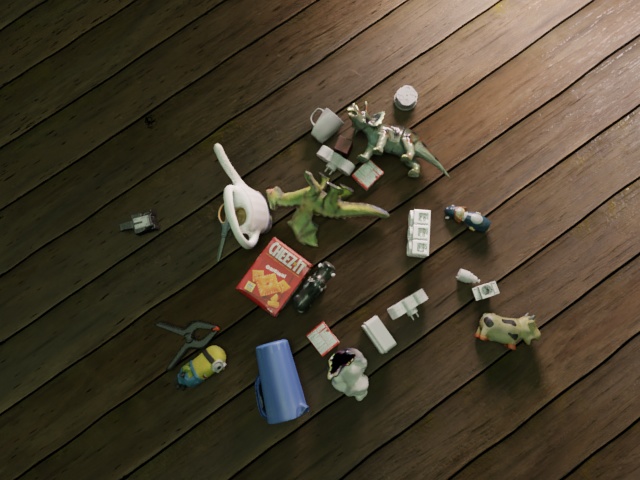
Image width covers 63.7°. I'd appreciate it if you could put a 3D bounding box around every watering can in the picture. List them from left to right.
[{"bbox_3d":[-0.254,-0.138,1.690,0.103,0.224,0.350,-17,81,18],"label":"watering can"}]

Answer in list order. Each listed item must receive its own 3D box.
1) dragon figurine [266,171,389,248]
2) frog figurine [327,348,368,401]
[{"bbox_3d":[0.005,-0.088,1.750,0.410,0.123,0.241,30,101,0],"label":"dragon figurine"},{"bbox_3d":[0.102,0.432,1.661,0.139,0.123,0.157,-48,119,-13],"label":"frog figurine"}]
